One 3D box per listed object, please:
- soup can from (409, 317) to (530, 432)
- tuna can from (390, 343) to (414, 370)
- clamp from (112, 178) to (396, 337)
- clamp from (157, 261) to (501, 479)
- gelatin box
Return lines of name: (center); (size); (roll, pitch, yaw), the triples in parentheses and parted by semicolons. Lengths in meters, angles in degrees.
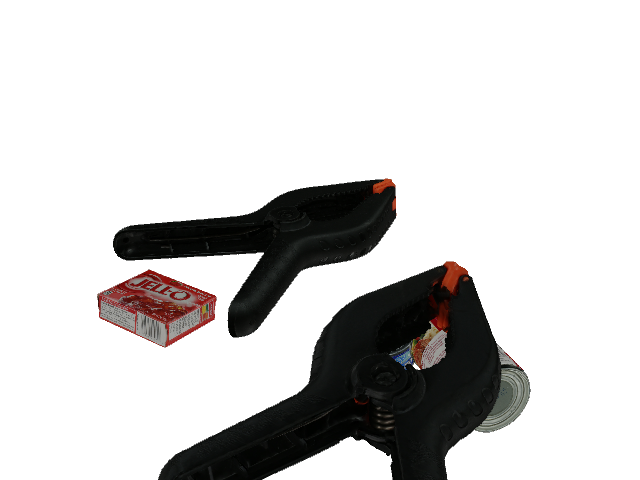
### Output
soup can: (0.130, 0.112, 0.935); (0.068, 0.068, 0.102); (0, 26, -23)
tuna can: (0.058, 0.114, 1.144); (0.086, 0.034, 0.086); (-1, 29, 0)
clamp: (-0.034, -0.004, 0.773); (0.209, 0.036, 0.165); (-26, 35, -37)
clamp: (0.031, 0.074, 0.427); (0.120, 0.039, 0.171); (30, 51, 21)
gelatin box: (-0.157, 0.063, 1.021); (0.089, 0.030, 0.073); (20, 28, 29)
